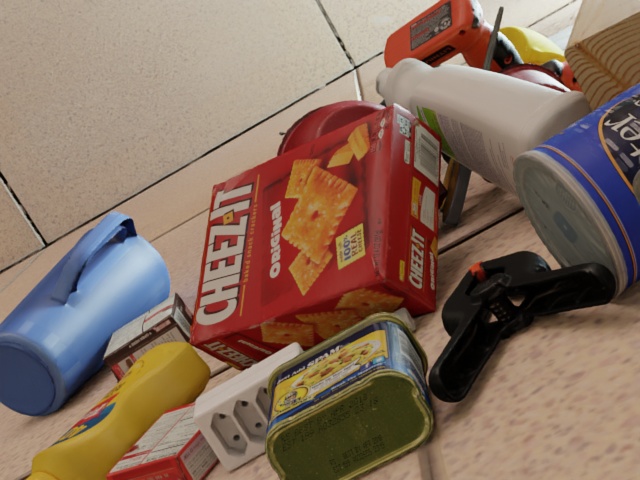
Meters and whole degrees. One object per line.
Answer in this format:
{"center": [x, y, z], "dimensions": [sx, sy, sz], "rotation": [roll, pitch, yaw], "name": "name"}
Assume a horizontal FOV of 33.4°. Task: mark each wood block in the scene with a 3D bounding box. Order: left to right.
{"center": [0.254, -0.150, 0.820], "dimensions": [0.090, 0.091, 0.205], "rotation": [-25, 13, 26], "name": "wood block"}

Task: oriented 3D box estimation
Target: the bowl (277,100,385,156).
{"center": [0.038, -0.080, 1.049], "dimensions": [0.162, 0.162, 0.055], "rotation": [-35, -16, -21], "name": "bowl"}

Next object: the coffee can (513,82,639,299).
{"center": [0.204, -0.043, 0.648], "dimensions": [0.140, 0.103, 0.103], "rotation": [-32, 12, -7], "name": "coffee can"}

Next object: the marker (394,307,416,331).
{"center": [0.014, 0.085, 0.788], "dimensions": [0.121, 0.020, 0.020], "rotation": [-29, 12, 10], "name": "marker"}

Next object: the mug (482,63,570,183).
{"center": [0.188, -0.102, 0.985], "dimensions": [0.117, 0.093, 0.081], "rotation": [-51, 13, 13], "name": "mug"}

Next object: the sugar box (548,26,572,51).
{"center": [0.275, -0.203, 1.270], "dimensions": [0.093, 0.048, 0.176], "rotation": [-23, 18, 32], "name": "sugar box"}

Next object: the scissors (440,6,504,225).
{"center": [0.139, -0.108, 0.995], "dimensions": [0.096, 0.016, 0.202], "rotation": [116, 168, -80], "name": "scissors"}

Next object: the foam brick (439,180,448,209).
{"center": [0.073, -0.053, 0.979], "dimensions": [0.051, 0.078, 0.053], "rotation": [-26, -17, -16], "name": "foam brick"}

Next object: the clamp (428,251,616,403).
{"center": [0.107, 0.048, 0.669], "dimensions": [0.120, 0.039, 0.171], "rotation": [-30, 5, -3], "name": "clamp"}

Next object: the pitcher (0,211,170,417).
{"center": [-0.280, 0.084, 1.226], "dimensions": [0.145, 0.149, 0.242], "rotation": [-21, 18, 29], "name": "pitcher"}

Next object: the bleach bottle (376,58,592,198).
{"center": [0.124, -0.105, 0.887], "dimensions": [0.068, 0.102, 0.251], "rotation": [-37, 38, -13], "name": "bleach bottle"}

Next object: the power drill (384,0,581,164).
{"center": [0.153, -0.156, 1.072], "dimensions": [0.185, 0.187, 0.057], "rotation": [-31, 45, 35], "name": "power drill"}

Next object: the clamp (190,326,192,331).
{"center": [-0.054, 0.043, 1.083], "dimensions": [0.209, 0.036, 0.165], "rotation": [-38, 7, -29], "name": "clamp"}

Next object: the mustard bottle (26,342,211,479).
{"center": [-0.169, 0.158, 0.838], "dimensions": [0.096, 0.058, 0.191], "rotation": [-33, 8, 41], "name": "mustard bottle"}

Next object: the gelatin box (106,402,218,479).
{"center": [-0.101, 0.151, 0.774], "dimensions": [0.073, 0.030, 0.089], "rotation": [-21, 15, 33], "name": "gelatin box"}

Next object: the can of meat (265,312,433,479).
{"center": [0.017, 0.098, 0.638], "dimensions": [0.102, 0.057, 0.084], "rotation": [-30, 14, 9], "name": "can of meat"}

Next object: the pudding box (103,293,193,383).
{"center": [-0.182, 0.104, 1.143], "dimensions": [0.090, 0.039, 0.113], "rotation": [-33, 9, 1], "name": "pudding box"}

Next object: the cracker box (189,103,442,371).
{"center": [-0.006, 0.001, 0.874], "dimensions": [0.214, 0.072, 0.164], "rotation": [-20, 51, 37], "name": "cracker box"}
